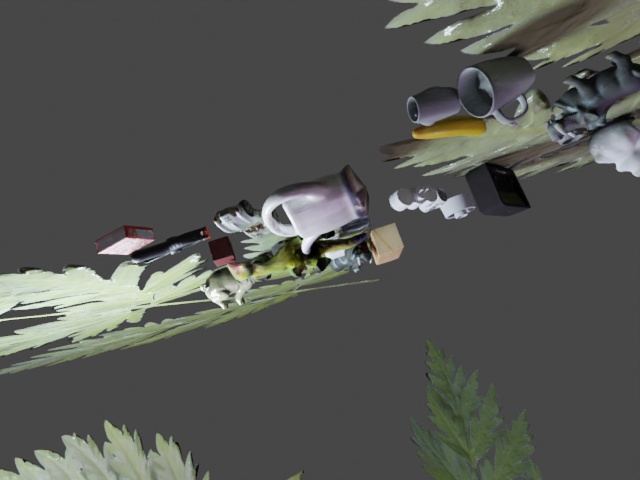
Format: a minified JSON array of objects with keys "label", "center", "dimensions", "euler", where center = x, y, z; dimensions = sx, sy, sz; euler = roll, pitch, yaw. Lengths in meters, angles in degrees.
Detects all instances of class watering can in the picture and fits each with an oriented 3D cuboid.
[{"label":"watering can","center":[0.003,-0.057,1.131],"dimensions":[0.224,0.106,0.343],"euler":[-21,-20,7]}]

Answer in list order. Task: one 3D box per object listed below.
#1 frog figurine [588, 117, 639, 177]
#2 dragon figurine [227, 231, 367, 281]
[{"label":"frog figurine","center":[0.802,-0.239,1.371],"dimensions":[0.136,0.161,0.122],"euler":[-24,-17,25]},{"label":"dragon figurine","center":[-0.071,0.047,1.423],"dimensions":[0.240,0.123,0.412],"euler":[-20,-7,43]}]
